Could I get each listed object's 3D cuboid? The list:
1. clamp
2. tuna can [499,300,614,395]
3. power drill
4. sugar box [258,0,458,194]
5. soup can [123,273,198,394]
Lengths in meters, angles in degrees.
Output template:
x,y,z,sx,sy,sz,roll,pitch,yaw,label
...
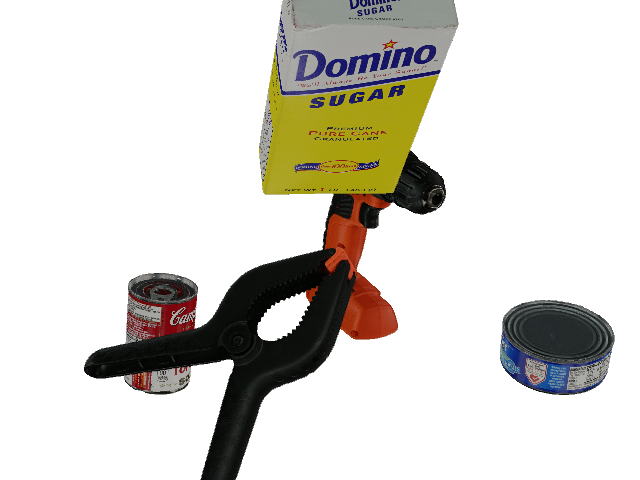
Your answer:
x,y,z,sx,sy,sz,roll,pitch,yaw,label
-0.064,0.077,0.774,0.165,0.210,0.036,37,-11,30,clamp
0.184,0.083,0.836,0.086,0.034,0.086,1,29,-1,tuna can
0.045,-0.007,0.984,0.057,0.188,0.185,-6,25,-28,power drill
0.016,-0.089,0.648,0.093,0.048,0.176,-2,-26,-9,sugar box
-0.158,0.092,1.051,0.068,0.102,0.068,6,20,-2,soup can
